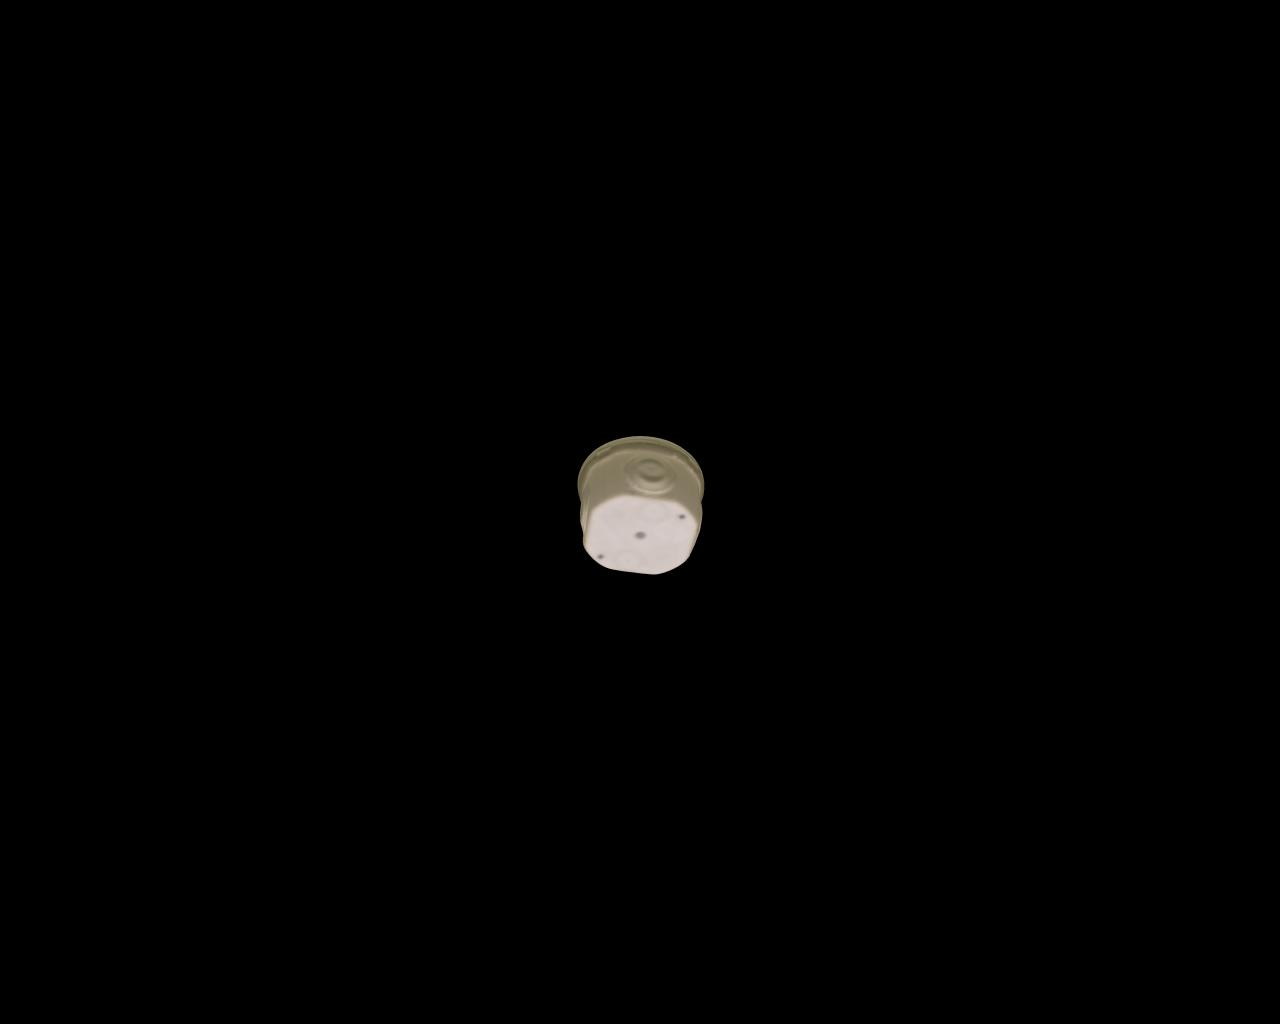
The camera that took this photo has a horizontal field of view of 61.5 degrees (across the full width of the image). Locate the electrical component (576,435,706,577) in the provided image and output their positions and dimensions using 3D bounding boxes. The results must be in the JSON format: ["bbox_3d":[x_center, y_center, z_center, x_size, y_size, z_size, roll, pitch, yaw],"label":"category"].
[{"bbox_3d":[0.001,-0.003,0.650,0.080,0.080,0.051,0,44,0],"label":"electrical component"}]
